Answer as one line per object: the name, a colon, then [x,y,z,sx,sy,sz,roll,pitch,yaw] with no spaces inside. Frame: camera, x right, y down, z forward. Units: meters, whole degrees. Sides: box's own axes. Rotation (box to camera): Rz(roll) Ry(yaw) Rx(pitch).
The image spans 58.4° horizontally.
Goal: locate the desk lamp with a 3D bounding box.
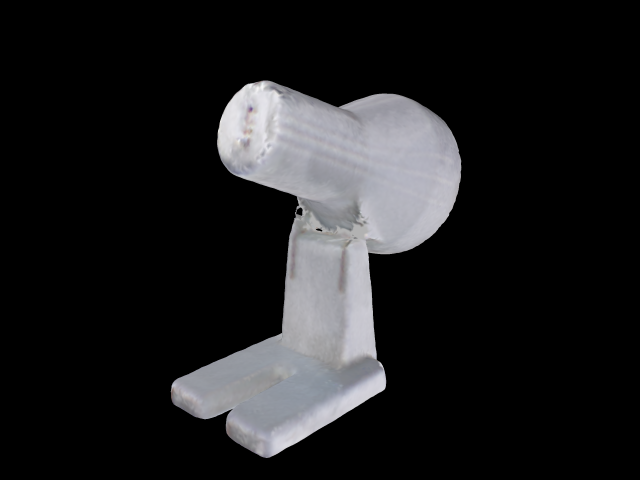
desk lamp: [0.004,0.001,0.400,0.117,0.213,0.204,11,17,38]
